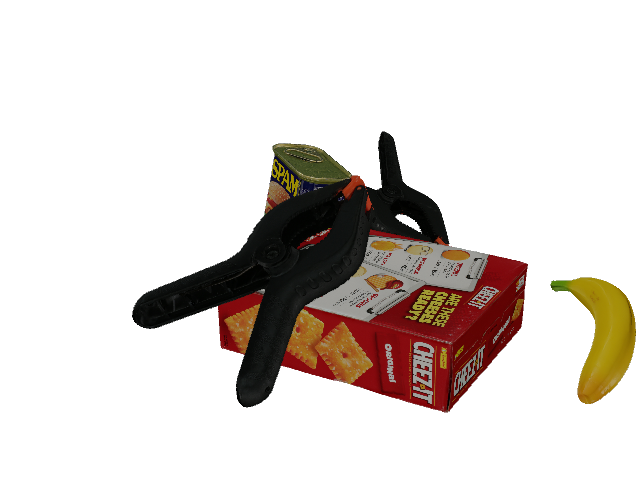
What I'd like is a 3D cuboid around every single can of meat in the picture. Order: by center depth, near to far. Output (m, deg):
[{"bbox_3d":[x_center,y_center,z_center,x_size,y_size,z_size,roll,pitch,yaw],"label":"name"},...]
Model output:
[{"bbox_3d":[-0.016,-0.042,1.081,0.057,0.084,0.102,0,24,-26],"label":"can of meat"}]

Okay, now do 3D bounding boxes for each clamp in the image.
[{"bbox_3d":[-0.024,0.027,0.669,0.120,0.171,0.039,43,-15,36],"label":"clamp"},{"bbox_3d":[0.068,-0.046,1.263,0.164,0.036,0.210,-16,52,-29],"label":"clamp"}]

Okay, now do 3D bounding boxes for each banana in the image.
[{"bbox_3d":[0.269,0.087,1.024,0.070,0.037,0.197,-29,22,18],"label":"banana"}]

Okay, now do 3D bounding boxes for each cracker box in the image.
[{"bbox_3d":[0.045,0.057,0.905,0.214,0.072,0.163,13,28,28],"label":"cracker box"}]
